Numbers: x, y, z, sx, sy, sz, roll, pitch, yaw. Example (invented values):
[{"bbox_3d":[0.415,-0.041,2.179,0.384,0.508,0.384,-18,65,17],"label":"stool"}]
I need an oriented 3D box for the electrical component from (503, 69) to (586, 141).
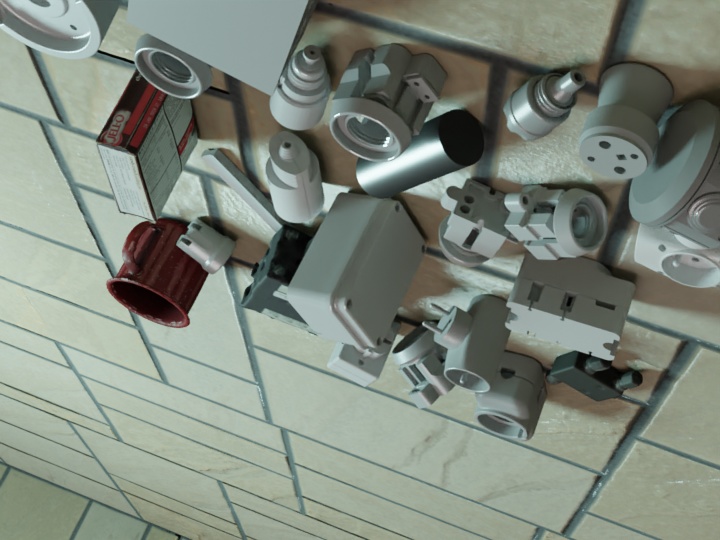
[{"bbox_3d":[0.118,-0.106,0.669,0.035,0.035,0.061,31,152,-14],"label":"electrical component"}]

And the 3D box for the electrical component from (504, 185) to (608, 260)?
[{"bbox_3d":[0.144,-0.034,0.774,0.066,0.048,0.055,41,158,-31],"label":"electrical component"}]

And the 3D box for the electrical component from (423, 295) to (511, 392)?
[{"bbox_3d":[0.093,0.057,0.958,0.079,0.077,0.043,29,155,-11],"label":"electrical component"}]

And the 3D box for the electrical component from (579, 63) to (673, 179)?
[{"bbox_3d":[0.158,-0.088,0.642,0.045,0.055,0.045,19,155,10],"label":"electrical component"}]

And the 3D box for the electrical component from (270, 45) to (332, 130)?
[{"bbox_3d":[-0.040,-0.130,0.752,0.040,0.040,0.078,25,155,-1],"label":"electrical component"}]

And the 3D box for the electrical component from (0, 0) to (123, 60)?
[{"bbox_3d":[-0.212,-0.203,0.735,0.108,0.060,0.108,20,155,10],"label":"electrical component"}]

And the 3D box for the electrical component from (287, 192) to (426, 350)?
[{"bbox_3d":[0.000,0.000,0.886,0.057,0.113,0.078,10,151,34],"label":"electrical component"}]

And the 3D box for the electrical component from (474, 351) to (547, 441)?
[{"bbox_3d":[0.149,0.129,1.070,0.054,0.059,0.095,13,153,22],"label":"electrical component"}]

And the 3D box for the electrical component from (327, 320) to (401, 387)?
[{"bbox_3d":[0.010,0.070,1.069,0.047,0.065,0.077,28,155,-9],"label":"electrical component"}]

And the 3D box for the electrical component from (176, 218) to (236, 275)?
[{"bbox_3d":[-0.152,-0.024,1.059,0.046,0.040,0.040,37,152,-15],"label":"electrical component"}]

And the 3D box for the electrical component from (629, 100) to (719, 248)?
[{"bbox_3d":[0.202,-0.056,0.641,0.051,0.080,0.080,24,155,-13],"label":"electrical component"}]

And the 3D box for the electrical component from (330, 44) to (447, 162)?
[{"bbox_3d":[0.014,-0.110,0.724,0.078,0.057,0.058,-1,145,43],"label":"electrical component"}]

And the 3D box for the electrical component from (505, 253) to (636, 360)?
[{"bbox_3d":[0.168,0.025,0.855,0.089,0.055,0.050,17,154,15],"label":"electrical component"}]

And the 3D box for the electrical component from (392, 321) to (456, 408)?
[{"bbox_3d":[0.068,0.087,1.049,0.057,0.078,0.058,52,149,-8],"label":"electrical component"}]

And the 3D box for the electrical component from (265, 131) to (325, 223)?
[{"bbox_3d":[-0.053,-0.077,0.864,0.043,0.043,0.081,18,154,13],"label":"electrical component"}]

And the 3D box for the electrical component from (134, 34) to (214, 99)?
[{"bbox_3d":[-0.122,-0.157,0.750,0.058,0.057,0.078,29,154,-10],"label":"electrical component"}]

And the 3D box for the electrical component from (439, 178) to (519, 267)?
[{"bbox_3d":[0.088,-0.033,0.824,0.066,0.048,0.055,24,148,-1],"label":"electrical component"}]

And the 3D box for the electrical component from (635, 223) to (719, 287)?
[{"bbox_3d":[0.226,-0.027,0.715,0.077,0.044,0.079,14,153,21],"label":"electrical component"}]

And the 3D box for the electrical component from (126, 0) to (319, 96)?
[{"bbox_3d":[-0.069,-0.194,0.629,0.105,0.060,0.186,26,155,-5],"label":"electrical component"}]
